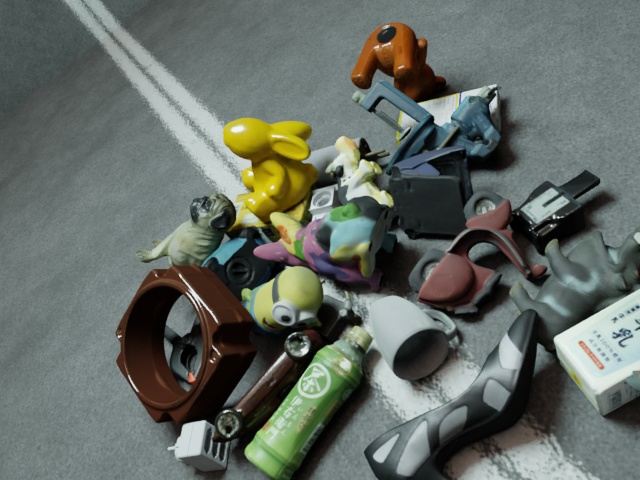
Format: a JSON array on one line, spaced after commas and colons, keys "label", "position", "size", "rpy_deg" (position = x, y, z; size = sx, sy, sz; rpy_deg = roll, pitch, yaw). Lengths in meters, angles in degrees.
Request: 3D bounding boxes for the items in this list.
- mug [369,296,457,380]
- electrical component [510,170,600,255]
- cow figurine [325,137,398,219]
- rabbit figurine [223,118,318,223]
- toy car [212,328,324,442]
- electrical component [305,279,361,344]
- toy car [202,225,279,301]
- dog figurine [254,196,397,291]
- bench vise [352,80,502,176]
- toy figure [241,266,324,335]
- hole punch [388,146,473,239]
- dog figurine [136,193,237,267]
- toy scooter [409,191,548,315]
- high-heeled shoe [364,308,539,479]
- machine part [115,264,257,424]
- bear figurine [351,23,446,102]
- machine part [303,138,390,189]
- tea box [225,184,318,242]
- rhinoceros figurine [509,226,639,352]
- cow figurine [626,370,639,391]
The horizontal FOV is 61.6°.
[{"label": "mug", "position": [0.119, 0.116, 0.718], "size": [0.109, 0.080, 0.107], "rpy_deg": [-22, 34, -14]}, {"label": "electrical component", "position": [0.327, -0.044, 0.741], "size": [0.119, 0.047, 0.075], "rpy_deg": [-36, 43, 0]}, {"label": "cow figurine", "position": [0.061, -0.090, 0.906], "size": [0.098, 0.068, 0.167], "rpy_deg": [-41, 67, 24]}, {"label": "rabbit figurine", "position": [-0.086, -0.134, 0.899], "size": [0.162, 0.173, 0.122], "rpy_deg": [-21, 40, 22]}, {"label": "toy car", "position": [-0.069, 0.207, 0.749], "size": [0.053, 0.089, 0.202], "rpy_deg": [40, 79, 12]}, {"label": "electrical component", "position": [0.011, 0.108, 0.815], "size": [0.078, 0.045, 0.102], "rpy_deg": [-48, 43, -15]}, {"label": "toy car", "position": [-0.150, 0.053, 0.931], "size": [0.103, 0.109, 0.161], "rpy_deg": [-18, 32, 56]}, {"label": "dog figurine", "position": [-0.002, -0.003, 0.833], "size": [0.219, 0.191, 0.108], "rpy_deg": [10, 65, 21]}, {"label": "bench vise", "position": [0.164, -0.188, 0.876], "size": [0.241, 0.129, 0.223], "rpy_deg": [39, 109, 11]}, {"label": "toy figure", "position": [-0.066, 0.096, 0.810], "size": [0.180, 0.082, 0.089], "rpy_deg": [-24, 70, 53]}, {"label": "hole punch", "position": [0.173, -0.075, 0.813], "size": [0.116, 0.142, 0.092], "rpy_deg": [3, 46, 29]}, {"label": "dog figurine", "position": [-0.208, -0.005, 0.971], "size": [0.190, 0.121, 0.172], "rpy_deg": [-41, 7, 11]}, {"label": "toy scooter", "position": [0.218, 0.035, 0.722], "size": [0.135, 0.075, 0.184], "rpy_deg": [40, 94, 19]}, {"label": "high-heeled shoe", "position": [0.153, 0.180, 0.623], "size": [0.145, 0.086, 0.248], "rpy_deg": [16, 73, 33]}, {"label": "machine part", "position": [-0.207, 0.153, 0.805], "size": [0.201, 0.087, 0.201], "rpy_deg": [43, 106, 29]}, {"label": "bear figurine", "position": [0.151, -0.297, 0.988], "size": [0.120, 0.195, 0.132], "rpy_deg": [2, 67, 29]}, {"label": "machine part", "position": [0.011, -0.133, 1.003], "size": [0.243, 0.079, 0.079], "rpy_deg": [-12, 48, 23]}, {"label": "tea box", "position": [-0.082, -0.042, 0.991], "size": [0.170, 0.068, 0.098], "rpy_deg": [-5, 51, 28]}, {"label": "rhinoceros figurine", "position": [0.320, 0.051, 0.644], "size": [0.190, 0.073, 0.112], "rpy_deg": [-41, 41, -4]}, {"label": "cow figurine", "position": [0.345, 0.178, 0.464], "size": [0.127, 0.085, 0.194], "rpy_deg": [-6, 84, 35]}]
